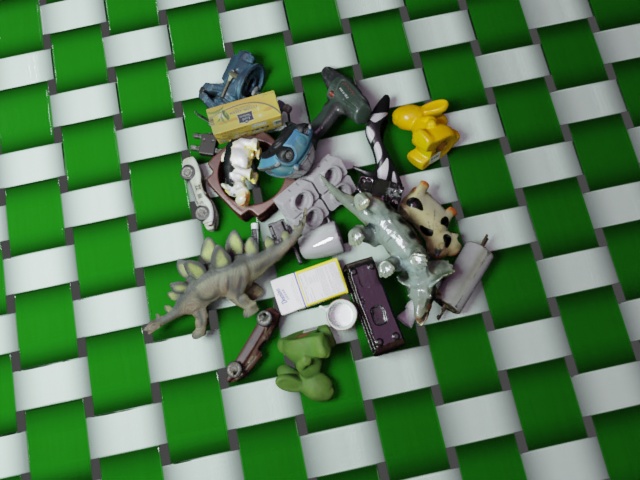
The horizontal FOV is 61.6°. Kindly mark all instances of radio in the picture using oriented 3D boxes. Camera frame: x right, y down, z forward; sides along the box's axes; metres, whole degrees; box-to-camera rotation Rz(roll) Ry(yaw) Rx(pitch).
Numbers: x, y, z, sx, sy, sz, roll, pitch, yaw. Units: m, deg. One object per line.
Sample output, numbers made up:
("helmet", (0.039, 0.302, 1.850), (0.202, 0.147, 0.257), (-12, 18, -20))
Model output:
("radio", (0.125, 0.157, 1.276), (0.073, 0.131, 0.229), (-20, 79, -4))

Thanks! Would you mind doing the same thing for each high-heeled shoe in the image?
("high-heeled shoe", (0.181, -0.246, 1.385), (0.145, 0.086, 0.248), (21, 87, 8))

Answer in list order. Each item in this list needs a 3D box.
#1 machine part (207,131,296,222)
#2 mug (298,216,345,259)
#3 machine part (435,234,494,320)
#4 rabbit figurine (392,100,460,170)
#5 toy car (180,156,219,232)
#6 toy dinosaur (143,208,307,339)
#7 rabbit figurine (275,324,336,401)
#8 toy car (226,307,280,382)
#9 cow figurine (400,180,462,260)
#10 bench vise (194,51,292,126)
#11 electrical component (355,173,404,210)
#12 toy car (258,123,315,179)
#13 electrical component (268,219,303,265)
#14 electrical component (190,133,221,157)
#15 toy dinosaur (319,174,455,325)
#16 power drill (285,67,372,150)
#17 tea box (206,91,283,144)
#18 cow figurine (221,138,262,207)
("machine part", (-0.168, -0.161, 1.375), (0.201, 0.087, 0.201), (-43, 82, -7))
("mug", (-0.003, -0.004, 1.343), (0.107, 0.080, 0.109), (-20, 69, 5))
("machine part", (0.350, 0.092, 1.312), (0.079, 0.079, 0.243), (31, 81, 7))
("rabbit figurine", (0.266, -0.295, 1.381), (0.162, 0.121, 0.173), (-38, 61, -9))
("toy car", (-0.305, -0.116, 1.373), (0.056, 0.073, 0.201), (-22, 78, -2))
("toy dinosaur", (-0.213, 0.087, 1.265), (0.471, 0.105, 0.198), (-29, 116, -3))
("rabbit figurine", (-0.028, 0.304, 1.262), (0.159, 0.121, 0.170), (-16, 93, 2))
("toy car", (-0.156, 0.254, 1.284), (0.053, 0.089, 0.202), (28, 79, 11))
("cow figurine", (0.276, -0.035, 1.332), (0.195, 0.085, 0.127), (46, 72, -3))
("bench vise", (-0.191, -0.368, 1.404), (0.241, 0.128, 0.223), (28, 83, 11))
("electrical component", (0.142, -0.107, 1.329), (0.115, 0.134, 0.058), (20, 77, 4))
("toy car", (-0.067, -0.202, 1.292), (0.102, 0.109, 0.161), (49, 62, -28))
("electrical component", (-0.086, 0.013, 1.343), (0.048, 0.075, 0.119), (-21, 81, -5))
("electrical component", (-0.296, -0.254, 1.429), (0.094, 0.021, 0.063), (9, 78, 4))
("toy dinosaur", (0.166, -0.007, 1.242), (0.131, 0.192, 0.405), (-39, 74, 21))
("power drill", (0.013, -0.338, 1.399), (0.207, 0.085, 0.232), (-39, 53, -6))
("tea box", (-0.181, -0.297, 1.308), (0.170, 0.098, 0.068), (-16, 86, -4))
("cow figurine", (-0.200, -0.164, 1.298), (0.098, 0.068, 0.167), (8, 75, 9))
